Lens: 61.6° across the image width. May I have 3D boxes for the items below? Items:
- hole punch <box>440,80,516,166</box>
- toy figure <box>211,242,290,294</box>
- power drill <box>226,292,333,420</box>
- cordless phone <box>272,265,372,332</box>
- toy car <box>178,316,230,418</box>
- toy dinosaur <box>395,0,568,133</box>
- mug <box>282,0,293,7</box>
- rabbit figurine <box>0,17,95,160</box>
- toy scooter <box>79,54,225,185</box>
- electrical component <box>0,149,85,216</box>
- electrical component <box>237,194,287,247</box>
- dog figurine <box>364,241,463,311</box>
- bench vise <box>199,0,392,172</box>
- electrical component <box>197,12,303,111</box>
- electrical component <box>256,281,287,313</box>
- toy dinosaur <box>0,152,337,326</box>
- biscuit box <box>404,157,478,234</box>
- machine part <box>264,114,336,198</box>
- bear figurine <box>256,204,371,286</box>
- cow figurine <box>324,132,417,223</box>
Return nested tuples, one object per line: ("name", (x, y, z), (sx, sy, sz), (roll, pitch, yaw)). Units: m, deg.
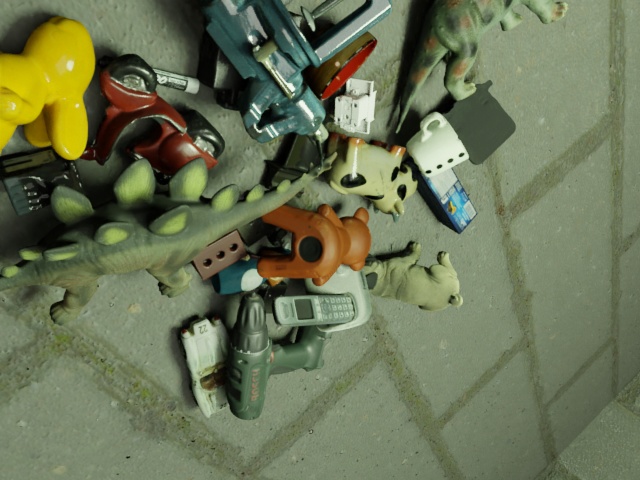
("hole punch", (0.267, -0.204, 0.969), (0.142, 0.092, 0.115), (-41, 99, -2))
("toy figure", (-0.097, 0.049, 0.860), (0.154, 0.058, 0.064), (-13, 149, -33))
("power drill", (-0.069, 0.180, 0.908), (0.207, 0.086, 0.231), (-13, 120, -55))
("cordless phone", (-0.011, 0.080, 0.886), (0.184, 0.146, 0.089), (4, 156, -40))
("toy car", (-0.183, 0.211, 0.894), (0.073, 0.056, 0.201), (-21, 128, -26))
("toy dinosaur", (0.233, -0.358, 0.824), (0.405, 0.131, 0.192), (-44, 122, -1))
("mug", (-0.050, -0.341, 0.639), (0.109, 0.081, 0.107), (5, 122, -44))
("rabbit figurine", (-0.299, -0.155, 0.547), (0.173, 0.122, 0.162), (-47, 140, -30))
("toy scooter", (-0.212, -0.124, 0.654), (0.135, 0.075, 0.183), (-43, 137, 5))
("electrical component", (-0.334, -0.064, 0.598), (0.119, 0.075, 0.047), (-25, 128, -28))
("electrical component", (-0.093, -0.030, 0.821), (0.078, 0.045, 0.102), (-34, 132, -18))
("dog figurine", (0.150, 0.085, 0.995), (0.190, 0.173, 0.121), (-10, 111, -41))
("bench vise", (-0.009, -0.225, 0.620), (0.241, 0.129, 0.223), (-34, 114, 8))
("electrical component", (-0.093, -0.233, 0.688), (0.115, 0.058, 0.134), (-1, 117, -34))
("electrical component", (-0.084, 0.094, 0.920), (0.094, 0.021, 0.063), (9, 110, -40))
("toy dinosaur", (-0.197, -0.009, 0.655), (0.471, 0.105, 0.198), (-22, 160, -24))
("biscuit box", (0.230, -0.092, 1.014), (0.059, 0.063, 0.202), (-48, 135, -3))
("machine part", (-0.031, -0.133, 0.811), (0.084, 0.039, 0.138), (15, 108, -36))
("bear figurine", (0.002, -0.001, 0.832), (0.196, 0.132, 0.120), (-20, 116, -69))
("cow figurine", (0.090, -0.100, 0.890), (0.195, 0.086, 0.127), (4, 107, -41))
